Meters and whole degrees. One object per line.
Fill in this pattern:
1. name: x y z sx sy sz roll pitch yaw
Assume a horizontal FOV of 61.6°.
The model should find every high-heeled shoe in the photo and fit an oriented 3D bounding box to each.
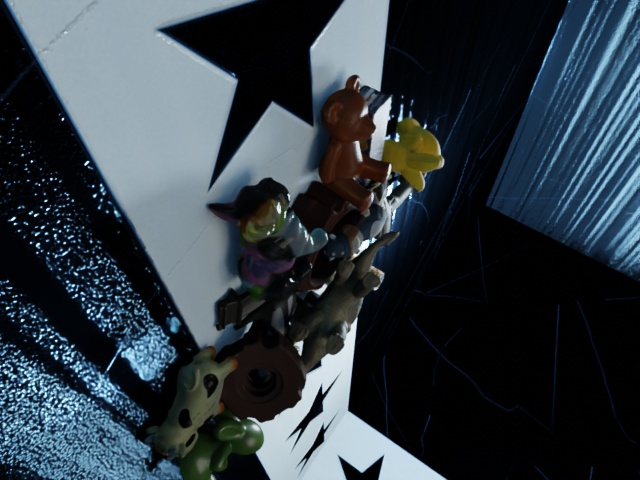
1. high-heeled shoe: -0.092 0.202 1.086 0.145 0.086 0.248 -31 133 -23

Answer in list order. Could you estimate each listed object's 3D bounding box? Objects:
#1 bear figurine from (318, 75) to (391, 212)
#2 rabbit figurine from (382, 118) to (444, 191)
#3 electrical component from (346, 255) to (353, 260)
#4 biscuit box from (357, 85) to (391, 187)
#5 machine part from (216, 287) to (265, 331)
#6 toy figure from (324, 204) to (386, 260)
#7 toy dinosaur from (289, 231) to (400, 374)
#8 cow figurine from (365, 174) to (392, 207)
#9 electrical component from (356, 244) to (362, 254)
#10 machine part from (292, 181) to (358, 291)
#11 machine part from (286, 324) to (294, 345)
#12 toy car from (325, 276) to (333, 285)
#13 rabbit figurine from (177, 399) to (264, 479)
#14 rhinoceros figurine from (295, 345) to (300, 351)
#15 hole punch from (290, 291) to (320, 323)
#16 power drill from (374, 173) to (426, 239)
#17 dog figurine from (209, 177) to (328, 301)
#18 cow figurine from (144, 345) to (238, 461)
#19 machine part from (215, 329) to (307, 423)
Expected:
1. bear figurine: 0.061 -0.164 0.908 0.120 0.132 0.195 -54 167 -35
2. rabbit figurine: 0.188 -0.182 1.200 0.173 0.162 0.121 -8 141 -45
3. electrical component: 0.085 0.018 1.391 0.063 0.021 0.094 -50 159 -25
4. biscuit box: 0.084 -0.190 1.023 0.063 0.059 0.202 -50 159 -30
5. machine part: -0.126 0.104 0.953 0.139 0.039 0.084 -30 142 -36
6. toy figure: 0.066 -0.013 0.990 0.154 0.058 0.064 -42 116 -37
7. toy dinosaur: 0.018 0.170 1.095 0.471 0.105 0.198 -54 172 7
8. cow figurine: 0.115 -0.119 1.174 0.167 0.068 0.098 -65 170 -59
9. electrical component: 0.064 0.022 1.309 0.078 0.045 0.102 -61 161 1
10. machine part: -0.002 -0.003 1.045 0.201 0.087 0.201 -62 162 6
11. machine part: -0.098 0.254 1.196 0.079 0.079 0.243 -44 155 -38
12. toy car: 0.032 0.084 1.277 0.056 0.074 0.201 -63 161 -1
13. rabbit figurine: -0.195 0.384 1.042 0.170 0.121 0.158 -14 121 -21
14. rhinoceros figurine: -0.091 0.340 1.366 0.112 0.073 0.190 -55 166 21
15. hole punch: 0.004 0.174 1.263 0.092 0.142 0.115 -43 169 -36
16. power drill: 0.189 -0.109 1.381 0.207 0.086 0.231 -55 163 -24
17. dog figurine: -0.091 0.005 0.810 0.191 0.109 0.219 -58 157 6
18. cow figurine: -0.224 0.290 0.921 0.127 0.086 0.194 -16 130 -61
19. machine part: -0.112 0.256 1.005 0.056 0.179 0.179 -108 -138 -72
